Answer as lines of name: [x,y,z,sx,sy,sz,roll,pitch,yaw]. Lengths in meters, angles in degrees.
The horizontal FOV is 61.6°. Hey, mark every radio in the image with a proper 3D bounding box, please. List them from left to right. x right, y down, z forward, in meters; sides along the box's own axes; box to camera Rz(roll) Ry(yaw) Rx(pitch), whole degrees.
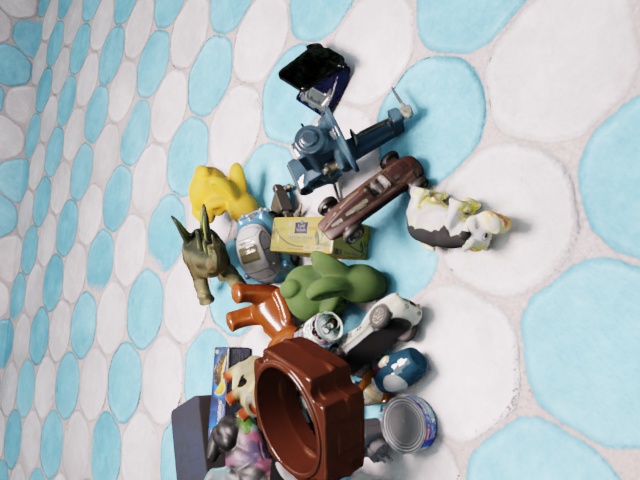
radio: [-0.263,0.471,1.192,0.131,0.073,0.229,-34,57,38]

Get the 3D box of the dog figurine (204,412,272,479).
dog figurine: [-0.111,0.436,1.021,0.219,0.108,0.191,-2,78,41]

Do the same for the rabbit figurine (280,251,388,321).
rabbit figurine: [0.027,0.072,0.935,0.170,0.159,0.121,-13,62,28]

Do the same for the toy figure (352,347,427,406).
toy figure: [0.102,0.227,0.868,0.154,0.058,0.064,-43,74,29]

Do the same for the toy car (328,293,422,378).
toy car: [0.084,0.164,0.888,0.201,0.073,0.056,-47,29,30]

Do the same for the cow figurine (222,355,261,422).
cow figurine: [-0.116,0.282,1.038,0.127,0.085,0.195,-38,16,-5]

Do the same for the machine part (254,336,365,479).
machine part: [-0.024,0.272,0.854,0.202,0.087,0.200,19,115,52]

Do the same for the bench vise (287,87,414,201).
bench vise: [0.054,-0.163,0.947,0.241,0.223,0.129,-26,64,6]

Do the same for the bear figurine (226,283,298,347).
bear figurine: [-0.091,0.179,1.038,0.196,0.132,0.120,60,144,40]

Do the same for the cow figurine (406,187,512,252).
cow figurine: [0.202,-0.018,0.812,0.168,0.068,0.098,28,108,49]

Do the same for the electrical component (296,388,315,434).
electrical component: [-0.003,0.309,0.967,0.075,0.048,0.119,-21,94,45]

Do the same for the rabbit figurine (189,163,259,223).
rabbit figurine: [-0.202,-0.099,1.214,0.173,0.122,0.162,35,142,21]

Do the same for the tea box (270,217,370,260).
tea box: [-0.002,-0.003,0.999,0.170,0.098,0.068,0,82,44]

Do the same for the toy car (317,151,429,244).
toy car: [0.085,-0.074,0.890,0.202,0.053,0.089,-35,63,-9]

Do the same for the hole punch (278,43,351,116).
hole punch: [-0.003,-0.323,1.089,0.116,0.092,0.142,-41,45,-5]

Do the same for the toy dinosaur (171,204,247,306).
toy dinosaur: [-0.239,0.031,1.118,0.472,0.105,0.198,10,124,66]

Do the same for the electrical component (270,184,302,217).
electrical component: [-0.071,-0.070,1.127,0.078,0.045,0.102,106,148,-49]

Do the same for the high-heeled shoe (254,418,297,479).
high-heeled shoe: [-0.087,0.394,0.955,0.249,0.145,0.086,15,126,48]

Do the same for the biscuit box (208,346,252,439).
biscuit box: [-0.194,0.332,1.155,0.059,0.062,0.202,-8,76,46]

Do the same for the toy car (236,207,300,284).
toy car: [-0.116,0.021,1.073,0.109,0.103,0.161,-16,100,21]
